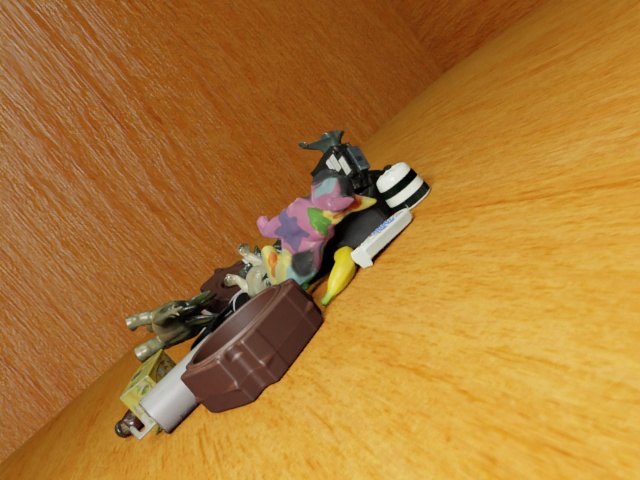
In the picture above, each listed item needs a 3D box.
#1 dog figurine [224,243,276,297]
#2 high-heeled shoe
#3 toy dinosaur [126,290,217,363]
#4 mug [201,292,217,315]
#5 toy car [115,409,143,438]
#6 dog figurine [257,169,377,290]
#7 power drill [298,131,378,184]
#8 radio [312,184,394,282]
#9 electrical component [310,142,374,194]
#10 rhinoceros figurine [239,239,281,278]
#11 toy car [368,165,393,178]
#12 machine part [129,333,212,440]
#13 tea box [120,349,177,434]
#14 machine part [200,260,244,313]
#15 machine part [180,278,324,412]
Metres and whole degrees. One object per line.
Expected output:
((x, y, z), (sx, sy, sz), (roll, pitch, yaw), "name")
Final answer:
((-0.085, 0.096, 1.127), (0.191, 0.172, 0.121), (27, 105, 45), "dog figurine")
((-0.194, 0.173, 1.050), (0.145, 0.086, 0.248), (-22, -17, -14), "high-heeled shoe")
((-0.315, 0.178, 1.176), (0.199, 0.105, 0.471), (-24, -4, -6), "toy dinosaur")
((-0.262, 0.164, 1.442), (0.107, 0.110, 0.080), (-33, -28, -25), "mug")
((-0.367, 0.340, 1.159), (0.089, 0.053, 0.202), (-40, 9, 24), "toy car")
((-0.002, -0.018, 0.958), (0.219, 0.191, 0.108), (-20, -13, 37), "dog figurine")
((0.016, -0.141, 1.267), (0.232, 0.207, 0.086), (-19, -7, 30), "power drill")
((0.043, -0.013, 1.099), (0.229, 0.073, 0.131), (-35, 10, 22), "radio")
((0.051, -0.139, 1.151), (0.058, 0.115, 0.134), (-22, -14, -36), "electrical component")
((-0.117, 0.044, 1.329), (0.190, 0.112, 0.073), (-40, -34, -39), "rhinoceros figurine")
((0.109, -0.143, 1.307), (0.202, 0.056, 0.073), (2, 31, 32), "toy car")
((-0.224, 0.245, 0.932), (0.243, 0.079, 0.079), (-44, 9, -24), "machine part")
((-0.310, 0.285, 1.030), (0.068, 0.098, 0.170), (-40, 7, -4), "tea box")
((-0.216, 0.120, 1.364), (0.179, 0.056, 0.179), (-12, 29, 6), "machine part")
((-0.106, 0.159, 0.831), (0.201, 0.087, 0.201), (-29, 13, 47), "machine part")
